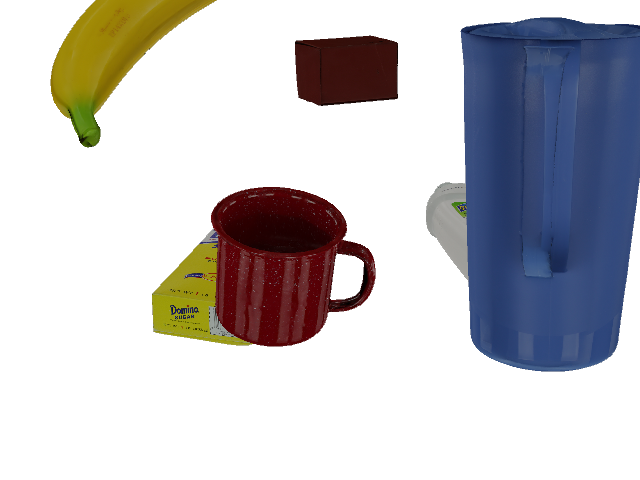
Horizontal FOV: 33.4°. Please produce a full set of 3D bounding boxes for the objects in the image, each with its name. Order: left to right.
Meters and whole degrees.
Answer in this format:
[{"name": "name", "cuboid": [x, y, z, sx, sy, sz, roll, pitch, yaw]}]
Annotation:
[{"name": "banana", "cuboid": [-0.078, -0.121, 0.562, 0.070, 0.197, 0.037, 31, -27, 19]}, {"name": "sugar box", "cuboid": [-0.079, 0.034, 0.988, 0.093, 0.048, 0.176, 7, 27, 12]}, {"name": "mug", "cuboid": [-0.020, 0.021, 0.748, 0.117, 0.081, 0.093, 6, 31, 0]}, {"name": "foam brick", "cuboid": [0.023, -0.150, 0.938, 0.078, 0.051, 0.053, -8, 20, -23]}, {"name": "bleach bottle", "cuboid": [0.169, 0.001, 1.004, 0.102, 0.068, 0.251, -1, 23, -14]}, {"name": "pitcher", "cuboid": [0.161, -0.032, 0.753, 0.149, 0.243, 0.145, -10, 18, -28]}]
